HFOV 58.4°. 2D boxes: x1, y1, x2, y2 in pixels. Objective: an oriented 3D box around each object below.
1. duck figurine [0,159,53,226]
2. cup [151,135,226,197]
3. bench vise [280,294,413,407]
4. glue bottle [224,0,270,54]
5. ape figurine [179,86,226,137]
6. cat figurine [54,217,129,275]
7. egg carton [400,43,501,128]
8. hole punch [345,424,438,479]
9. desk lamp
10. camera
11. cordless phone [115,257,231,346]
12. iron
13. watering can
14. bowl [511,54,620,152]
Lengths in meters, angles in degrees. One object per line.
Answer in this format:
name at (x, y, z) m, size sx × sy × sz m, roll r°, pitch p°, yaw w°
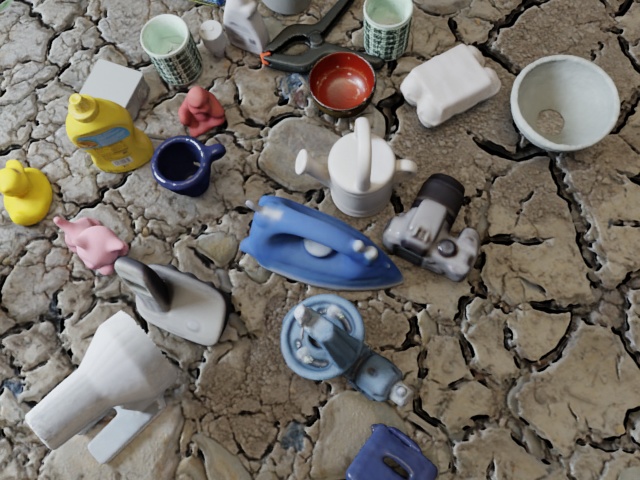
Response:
duck figurine at (-0.489, -0.080, 0.929) m, size 0.077 × 0.086 × 0.104 m, roll -7°, pitch 74°, yaw 1°
cup at (-0.199, -0.113, 0.917) m, size 0.118 × 0.095 × 0.091 m, roll -23°, pitch 74°, yaw -3°
bench vise at (0.037, 0.138, 0.766) m, size 0.207 × 0.220 × 0.121 m, roll 17°, pitch 75°, yaw 8°
glue bottle at (-0.130, -0.378, 0.949) m, size 0.078 × 0.173 × 0.037 m, roll 24°, pitch 77°, yaw 10°
ape figurine at (-0.197, -0.221, 0.950) m, size 0.077 × 0.092 × 0.076 m, roll 14°, pitch 75°, yaw 7°
cat figurine at (-0.352, 0.002, 0.881) m, size 0.127 × 0.118 × 0.067 m, roll 32°, pitch 78°, yaw 12°
egg carton at (0.215, -0.255, 0.948) m, size 0.150 × 0.069 × 0.107 m, roll -29°, pitch 74°, yaw -5°
hole punch at (0.096, 0.314, 0.779) m, size 0.108 × 0.091 × 0.101 m, roll 36°, pitch 79°, yaw 12°
desk lamp at (-0.279, 0.205, 0.768) m, size 0.117 × 0.213 × 0.203 m, roll 43°, pitch 81°, yaw 14°
camera at (0.183, -0.027, 0.867) m, size 0.143 × 0.101 × 0.137 m, roll 26°, pitch 77°, yaw 10°
cordless phone at (-0.209, 0.082, 0.814) m, size 0.147 × 0.185 × 0.094 m, roll 18°, pitch 76°, yaw 9°
iron at (0.008, 0.003, 0.848) m, size 0.258 × 0.141 × 0.119 m, roll 18°, pitch 76°, yaw 8°
watering can at (0.054, -0.107, 0.849) m, size 0.173 × 0.194 × 0.101 m, roll -21°, pitch 74°, yaw -3°
bowl at (0.383, -0.208, 0.922) m, size 0.167 × 0.075 × 0.167 m, roll -1°, pitch 74°, yaw 3°
